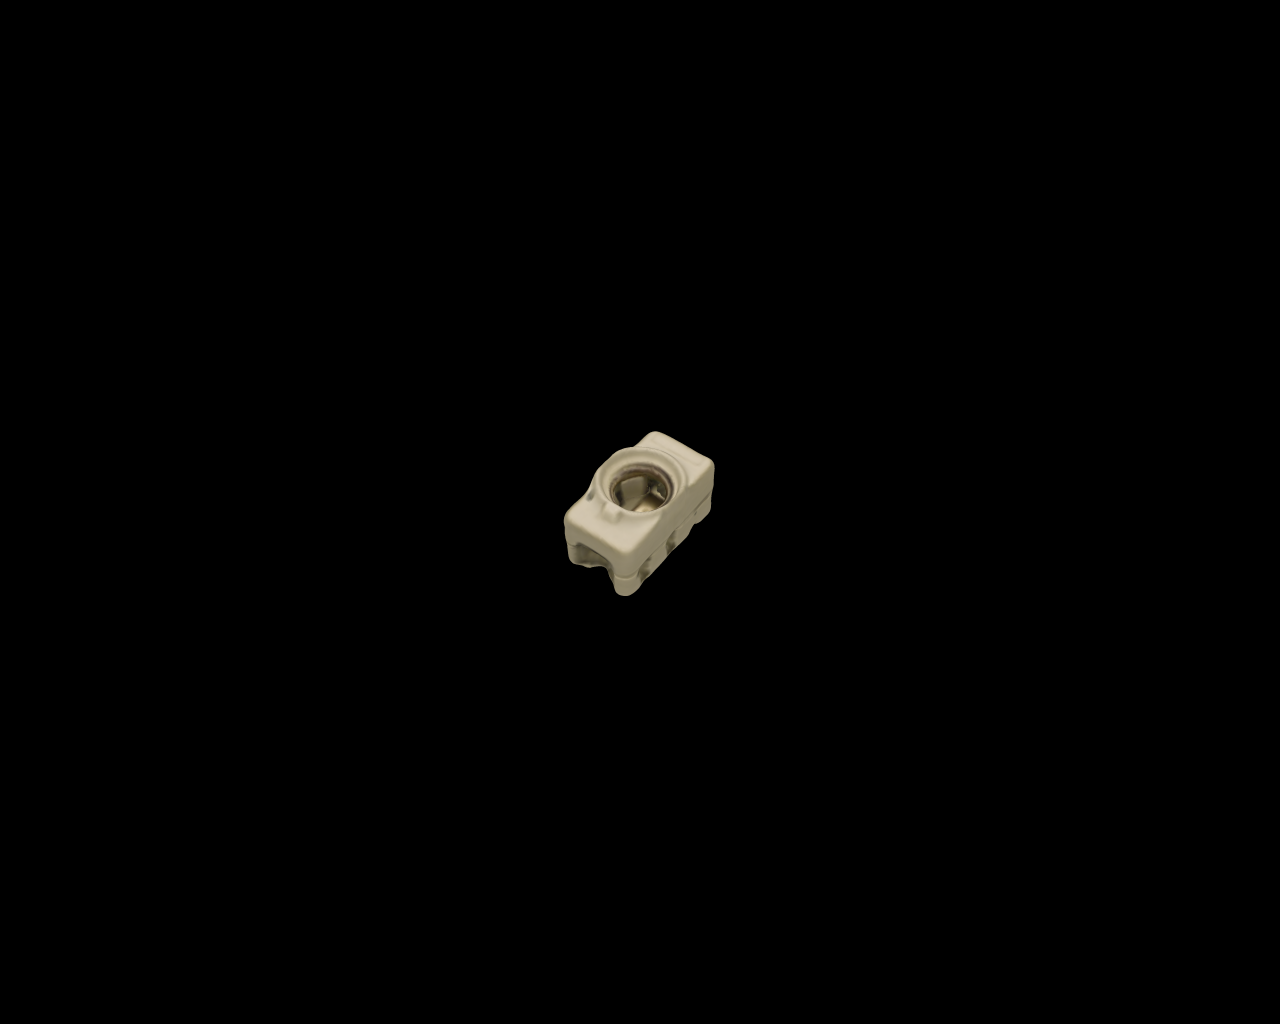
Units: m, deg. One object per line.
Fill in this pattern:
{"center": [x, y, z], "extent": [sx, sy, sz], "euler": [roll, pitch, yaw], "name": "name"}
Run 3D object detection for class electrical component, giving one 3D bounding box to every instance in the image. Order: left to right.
{"center": [0.001, -0.003, 0.650], "extent": [0.050, 0.090, 0.055], "euler": [32, -32, 22], "name": "electrical component"}
